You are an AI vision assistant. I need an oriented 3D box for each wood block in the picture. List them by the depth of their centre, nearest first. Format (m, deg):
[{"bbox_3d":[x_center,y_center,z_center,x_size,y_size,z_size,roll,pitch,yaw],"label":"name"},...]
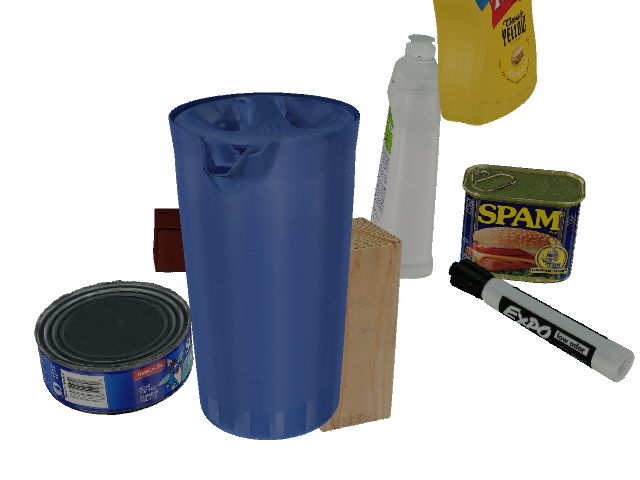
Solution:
[{"bbox_3d":[0.024,0.089,1.159,0.090,0.206,0.091,-8,21,-26],"label":"wood block"}]

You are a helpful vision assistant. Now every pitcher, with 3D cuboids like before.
[{"bbox_3d":[-0.035,0.014,0.792,0.149,0.243,0.145,-10,24,-25],"label":"pitcher"}]

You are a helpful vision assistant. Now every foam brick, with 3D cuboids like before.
[{"bbox_3d":[-0.135,-0.001,1.119,0.078,0.051,0.053,-1,24,-12],"label":"foam brick"}]

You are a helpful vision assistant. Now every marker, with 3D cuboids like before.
[{"bbox_3d":[0.120,0.042,0.602,0.121,0.020,0.020,32,21,37],"label":"marker"}]

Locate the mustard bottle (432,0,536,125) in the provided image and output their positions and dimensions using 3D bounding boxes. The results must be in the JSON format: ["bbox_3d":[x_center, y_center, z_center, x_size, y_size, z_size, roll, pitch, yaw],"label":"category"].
[{"bbox_3d":[0.117,-0.187,0.769,0.058,0.191,0.096,18,40,38],"label":"mustard bottle"}]

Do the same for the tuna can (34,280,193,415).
[{"bbox_3d":[-0.114,0.059,0.597,0.086,0.034,0.086,-1,30,0],"label":"tuna can"}]

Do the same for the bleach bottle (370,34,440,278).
[{"bbox_3d":[0.096,-0.091,1.141,0.068,0.251,0.102,1,26,-8],"label":"bleach bottle"}]

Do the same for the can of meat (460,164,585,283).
[{"bbox_3d":[0.171,-0.013,0.920,0.102,0.084,0.057,6,31,10],"label":"can of meat"}]
